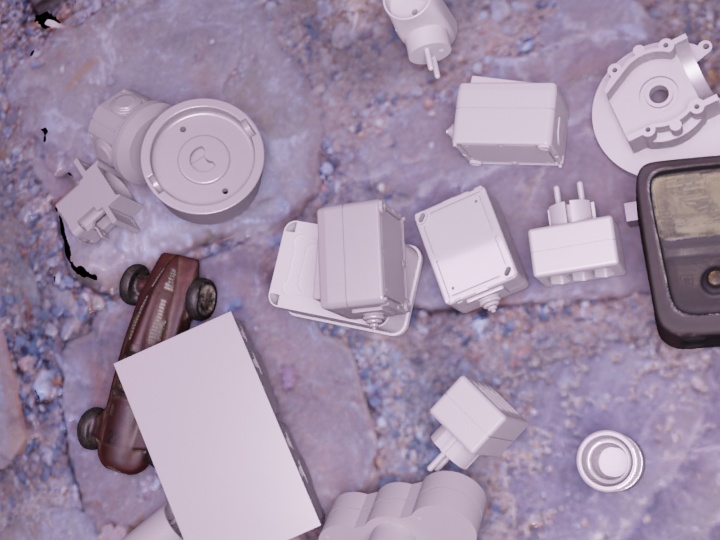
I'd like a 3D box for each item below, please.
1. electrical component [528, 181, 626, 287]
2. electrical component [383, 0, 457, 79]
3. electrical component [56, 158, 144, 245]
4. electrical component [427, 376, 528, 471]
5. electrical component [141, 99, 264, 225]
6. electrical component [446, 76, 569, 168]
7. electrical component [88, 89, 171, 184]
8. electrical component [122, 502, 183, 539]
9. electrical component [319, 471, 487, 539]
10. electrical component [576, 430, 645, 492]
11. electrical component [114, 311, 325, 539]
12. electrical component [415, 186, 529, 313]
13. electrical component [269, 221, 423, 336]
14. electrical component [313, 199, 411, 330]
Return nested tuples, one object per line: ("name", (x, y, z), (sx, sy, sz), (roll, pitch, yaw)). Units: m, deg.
("electrical component", (0.169, -0.032, 0.850), (0.066, 0.047, 0.076), (-10, 76, 19))
("electrical component", (0.055, -0.201, 0.912), (0.043, 0.077, 0.079), (-16, 74, 17))
("electrical component", (-0.249, -0.062, 1.020), (0.064, 0.042, 0.081), (-39, 68, 8))
("electrical component", (0.081, 0.128, 0.832), (0.075, 0.083, 0.047), (-48, 67, 6))
("electrical component", (-0.139, -0.093, 0.969), (0.108, 0.060, 0.108), (0, 76, -2))
("electrical component", (0.118, -0.122, 0.881), (0.096, 0.062, 0.061), (4, 80, 22))
("electrical component", (-0.207, -0.124, 0.997), (0.051, 0.080, 0.080), (30, 91, 29))
("electrical component", (-0.184, 0.243, 0.932), (0.081, 0.043, 0.043), (-40, 68, 9))
("electrical component", (0.027, 0.206, 0.823), (0.138, 0.073, 0.052), (-20, 116, 31))
("electrical component", (0.188, 0.143, 0.803), (0.045, 0.055, 0.045), (-4, 78, 20))
("electrical component", (-0.114, 0.143, 0.893), (0.105, 0.060, 0.186), (-24, 81, 1))
("electrical component", (0.094, -0.009, 0.867), (0.062, 0.061, 0.096), (-23, 72, 15))
("electrical component", (-0.010, 0.007, 0.906), (0.113, 0.057, 0.078), (10, 83, 22))
("electrical component", (0.000, 0.000, 0.837), (0.061, 0.062, 0.096), (-7, 77, 20))
